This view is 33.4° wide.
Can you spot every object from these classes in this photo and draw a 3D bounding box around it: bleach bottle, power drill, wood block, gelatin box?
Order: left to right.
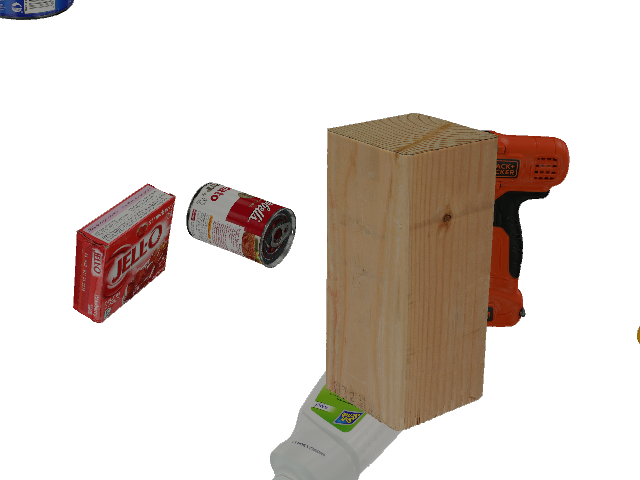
[{"bbox_3d":[-0.148,0.009,0.803,0.030,0.073,0.089,25,36,16],"label":"gelatin box"},{"bbox_3d":[0.029,0.149,0.958,0.103,0.068,0.250,9,38,38],"label":"bleach bottle"},{"bbox_3d":[0.065,0.020,0.785,0.090,0.206,0.090,-14,25,-35],"label":"wood block"},{"bbox_3d":[0.129,-0.012,0.989,0.184,0.188,0.057,2,26,-2],"label":"power drill"}]

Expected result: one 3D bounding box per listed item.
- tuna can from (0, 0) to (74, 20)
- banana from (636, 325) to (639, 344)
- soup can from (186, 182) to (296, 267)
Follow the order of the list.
[{"bbox_3d":[-0.239,-0.208,0.852,0.086,0.034,0.086,5,35,-4],"label":"tuna can"},{"bbox_3d":[0.312,0.042,0.737,0.198,0.037,0.069,-3,34,2],"label":"banana"},{"bbox_3d":[-0.087,-0.018,1.168,0.102,0.068,0.068,20,9,26],"label":"soup can"}]
